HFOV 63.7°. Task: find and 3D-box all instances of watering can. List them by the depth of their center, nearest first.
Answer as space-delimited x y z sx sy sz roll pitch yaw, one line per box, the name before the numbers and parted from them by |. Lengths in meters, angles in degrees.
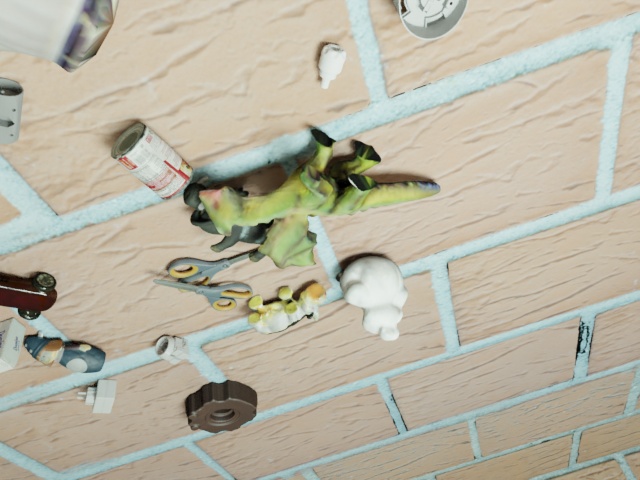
watering can | -0.364 -0.265 0.581 0.223 0.106 0.342 23 137 -32

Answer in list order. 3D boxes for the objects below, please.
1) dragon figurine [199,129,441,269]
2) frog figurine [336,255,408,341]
dragon figurine | 0.003 -0.043 0.860 0.409 0.125 0.238 12 131 -35
frog figurine | 0.110 0.112 1.009 0.137 0.163 0.120 18 125 -28
